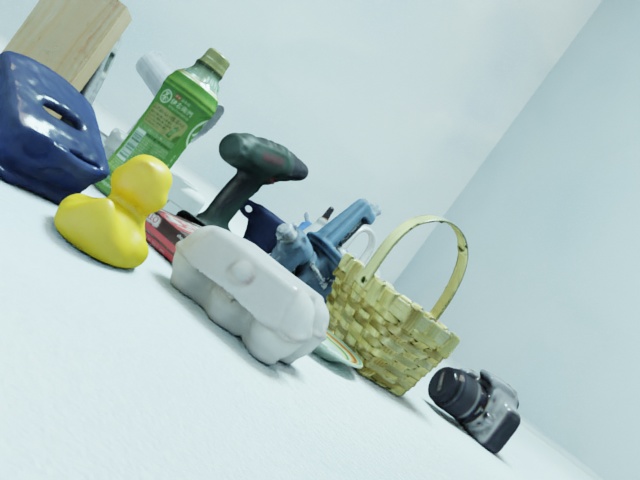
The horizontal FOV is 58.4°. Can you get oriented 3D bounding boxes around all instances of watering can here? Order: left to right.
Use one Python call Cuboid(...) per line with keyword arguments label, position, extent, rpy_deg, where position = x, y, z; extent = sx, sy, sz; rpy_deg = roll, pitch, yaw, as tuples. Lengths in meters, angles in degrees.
Cuboid(label="watering can", position=(0.065, 0.058, 1.295), extent=(0.172, 0.194, 0.101), rpy_deg=(37, 0, 24))

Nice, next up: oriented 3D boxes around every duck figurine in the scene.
Cuboid(label="duck figurine", position=(-0.155, -0.030, 0.459), extent=(0.077, 0.086, 0.104), rpy_deg=(36, 0, -3))

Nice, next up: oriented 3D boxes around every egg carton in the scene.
Cuboid(label="egg carton", position=(-0.062, 0.048, 0.520), extent=(0.150, 0.069, 0.107), rpy_deg=(37, 0, 19))

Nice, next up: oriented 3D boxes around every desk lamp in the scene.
Cuboid(label="desk lamp", position=(-0.315, -0.233, 1.073), extent=(0.203, 0.213, 0.118), rpy_deg=(36, 0, 3))

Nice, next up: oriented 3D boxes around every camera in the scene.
Cuboid(label="camera", position=(0.242, 0.250, 0.932), extent=(0.137, 0.101, 0.143), rpy_deg=(36, 0, -18))

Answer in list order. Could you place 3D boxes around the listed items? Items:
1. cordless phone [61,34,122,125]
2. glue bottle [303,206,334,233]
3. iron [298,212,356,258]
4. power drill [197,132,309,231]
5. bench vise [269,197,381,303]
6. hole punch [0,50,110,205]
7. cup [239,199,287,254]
Cuboid(label="cordless phone", position=(-0.359, -0.246, 0.908), extent=(0.094, 0.185, 0.147), rpy_deg=(36, 0, -16))
Cuboid(label="glue bottle", position=(-0.025, 0.006, 1.124), extent=(0.078, 0.173, 0.037), rpy_deg=(36, 0, -44))
Cuboid(label="iron", position=(0.012, 0.050, 1.419), extent=(0.258, 0.141, 0.119), rpy_deg=(37, 0, 15))
Cuboid(label="power drill", position=(-0.128, -0.091, 1.028), extent=(0.075, 0.208, 0.230), rpy_deg=(36, 0, 26))
Cuboid(label="bench vise", position=(0.018, 0.010, 0.976), extent=(0.121, 0.219, 0.208), rpy_deg=(36, 0, 22))
Cuboid(label="hole punch", position=(-0.237, -0.094, 0.500), extent=(0.100, 0.091, 0.109), rpy_deg=(37, 0, 30))
Cuboid(label="cup", position=(-0.120, -0.015, 1.086), extent=(0.118, 0.095, 0.091), rpy_deg=(36, 0, -23))
